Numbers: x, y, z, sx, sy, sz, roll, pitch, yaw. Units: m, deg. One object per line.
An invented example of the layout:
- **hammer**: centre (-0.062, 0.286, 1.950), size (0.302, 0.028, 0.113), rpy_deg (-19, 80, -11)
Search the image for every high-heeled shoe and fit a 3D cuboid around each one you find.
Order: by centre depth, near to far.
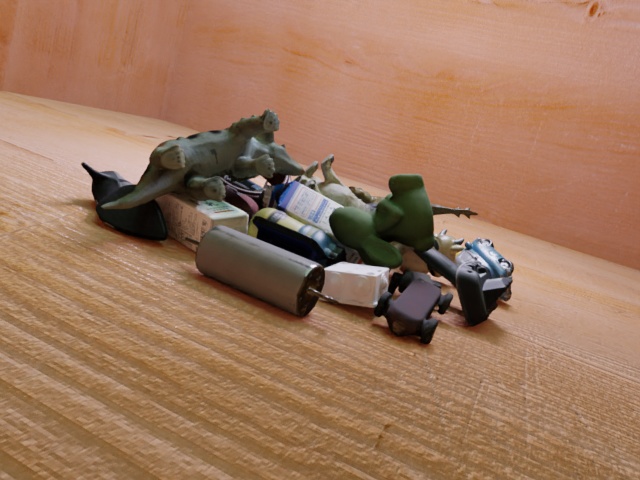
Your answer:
- **high-heeled shoe**: centre (-0.325, -0.049, 0.932), size (0.249, 0.086, 0.145), rpy_deg (41, -11, 23)

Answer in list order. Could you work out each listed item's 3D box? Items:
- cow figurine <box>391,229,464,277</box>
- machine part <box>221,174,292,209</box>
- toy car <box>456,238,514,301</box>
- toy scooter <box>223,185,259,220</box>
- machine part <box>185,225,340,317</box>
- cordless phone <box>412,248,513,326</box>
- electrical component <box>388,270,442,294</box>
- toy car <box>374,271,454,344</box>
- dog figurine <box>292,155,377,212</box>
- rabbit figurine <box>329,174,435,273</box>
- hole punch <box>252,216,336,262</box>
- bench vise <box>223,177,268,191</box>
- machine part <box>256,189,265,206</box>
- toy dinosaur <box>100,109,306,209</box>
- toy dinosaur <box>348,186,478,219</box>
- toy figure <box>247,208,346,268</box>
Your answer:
- **cow figurine**: centre (0.210, 0.018, 1.093), size (0.194, 0.127, 0.086), rpy_deg (29, 5, -35)
- **machine part**: centre (-0.169, -0.138, 1.211), size (0.201, 0.087, 0.201), rpy_deg (8, 47, -19)
- **toy car**: centre (0.339, 0.070, 1.148), size (0.103, 0.109, 0.162), rpy_deg (-9, 28, -9)
- **toy scooter**: centre (-0.161, -0.053, 1.032), size (0.135, 0.075, 0.183), rpy_deg (37, 1, 31)
- **machine part**: centre (-0.082, 0.040, 0.738), size (0.243, 0.079, 0.079), rpy_deg (20, 12, 21)
- **cordless phone**: centre (0.231, 0.059, 0.938), size (0.184, 0.088, 0.146), rpy_deg (37, 18, 20)
- **electrical component**: centre (0.171, 0.088, 0.948), size (0.102, 0.045, 0.078), rpy_deg (9, 41, -21)
- **toy car**: centre (0.145, 0.101, 0.817), size (0.089, 0.053, 0.202), rpy_deg (25, 17, 16)
- **dog figurine**: centre (0.028, -0.060, 1.106), size (0.190, 0.121, 0.172), rpy_deg (45, -21, -19)
- **rabbit figurine**: centre (0.103, -0.019, 0.937), size (0.170, 0.159, 0.121), rpy_deg (-10, -13, -8)
- **hole punch**: centre (-0.059, 0.030, 0.833), size (0.142, 0.092, 0.115), rpy_deg (19, -7, 16)
- **bench vise**: centre (-0.241, -0.163, 1.372), size (0.241, 0.128, 0.223), rpy_deg (26, 9, 9)
- **machine part**: centre (-0.082, -0.047, 1.122), size (0.138, 0.039, 0.084), rpy_deg (52, -6, -36)
- **toy dinosaur**: centre (-0.197, -0.130, 0.903), size (0.405, 0.131, 0.192), rpy_deg (-20, 12, -35)
- **toy dinosaur**: centre (0.137, -0.052, 1.238), size (0.198, 0.105, 0.472), rpy_deg (12, -7, -31)
- **toy figure**: centre (-0.042, 0.004, 0.934), size (0.180, 0.089, 0.082), rpy_deg (18, 6, 21)
